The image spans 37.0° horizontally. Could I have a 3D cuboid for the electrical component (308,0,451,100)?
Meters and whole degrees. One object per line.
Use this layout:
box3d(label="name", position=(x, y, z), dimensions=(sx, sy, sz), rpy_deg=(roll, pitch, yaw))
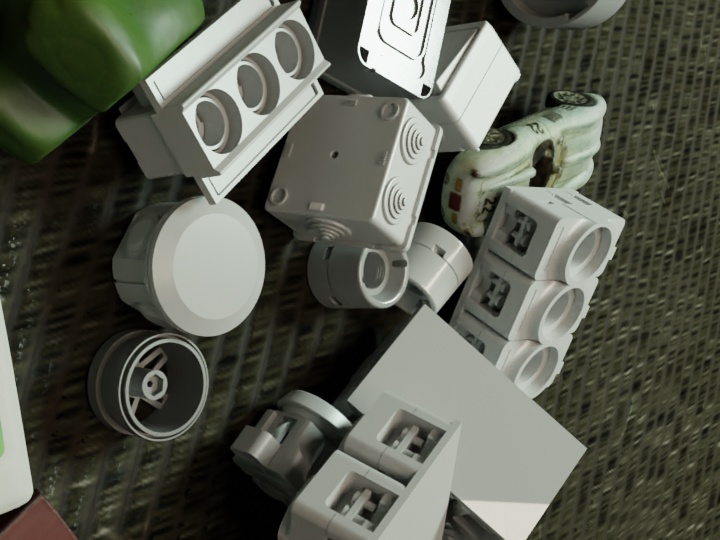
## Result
box3d(label="electrical component", position=(0.013, -0.176, 0.727), dimensions=(0.078, 0.057, 0.113), rpy_deg=(21, 77, -44))

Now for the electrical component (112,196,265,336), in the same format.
box3d(label="electrical component", position=(-0.099, -0.003, 0.627), dimensions=(0.080, 0.051, 0.080), rpy_deg=(-3, 94, -45))

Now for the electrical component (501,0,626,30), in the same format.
box3d(label="electrical component", position=(0.167, -0.241, 0.849), dimensions=(0.060, 0.108, 0.108), rpy_deg=(-4, 95, -51))

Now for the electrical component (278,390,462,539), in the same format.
box3d(label="electrical component", position=(0.003, 0.176, 0.680), dimensions=(0.105, 0.060, 0.186), rpy_deg=(-47, 152, -39))

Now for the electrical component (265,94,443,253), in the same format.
box3d(label="electrical component", position=(-0.005, -0.064, 0.687), dimensions=(0.048, 0.100, 0.099), rpy_deg=(36, 66, -54))

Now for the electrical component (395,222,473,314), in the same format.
box3d(label="electrical component", position=(0.046, 0.001, 0.773), dimensions=(0.047, 0.055, 0.055), rpy_deg=(-52, 126, -26))

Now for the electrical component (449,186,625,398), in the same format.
box3d(label="electrical component", position=(0.131, 0.018, 0.811), dimensions=(0.089, 0.062, 0.150), rpy_deg=(-2, 120, -46))

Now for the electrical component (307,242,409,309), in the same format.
box3d(label="electrical component", position=(0.000, 0.000, 0.730), dimensions=(0.055, 0.047, 0.055), rpy_deg=(-3, 94, -45))

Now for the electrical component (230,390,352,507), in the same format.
box3d(label="electrical component", position=(-0.039, 0.115, 0.690), dimensions=(0.057, 0.058, 0.078), rpy_deg=(-55, 127, -25))

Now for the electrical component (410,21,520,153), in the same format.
box3d(label="electrical component", position=(0.067, -0.139, 0.781), dimensions=(0.061, 0.062, 0.096), rpy_deg=(49, 59, -35))

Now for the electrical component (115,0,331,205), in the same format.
box3d(label="electrical component", position=(-0.079, -0.103, 0.624), dimensions=(0.121, 0.063, 0.078), rpy_deg=(-53, 126, -40))

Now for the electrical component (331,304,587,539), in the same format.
box3d(label="electrical component", position=(0.064, 0.111, 0.740), dimensions=(0.150, 0.062, 0.089), rpy_deg=(42, 67, -3))

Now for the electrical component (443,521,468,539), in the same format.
box3d(label="electrical component", position=(0.068, 0.204, 0.796), dimensions=(0.064, 0.081, 0.042), rpy_deg=(-7, 98, -68))
